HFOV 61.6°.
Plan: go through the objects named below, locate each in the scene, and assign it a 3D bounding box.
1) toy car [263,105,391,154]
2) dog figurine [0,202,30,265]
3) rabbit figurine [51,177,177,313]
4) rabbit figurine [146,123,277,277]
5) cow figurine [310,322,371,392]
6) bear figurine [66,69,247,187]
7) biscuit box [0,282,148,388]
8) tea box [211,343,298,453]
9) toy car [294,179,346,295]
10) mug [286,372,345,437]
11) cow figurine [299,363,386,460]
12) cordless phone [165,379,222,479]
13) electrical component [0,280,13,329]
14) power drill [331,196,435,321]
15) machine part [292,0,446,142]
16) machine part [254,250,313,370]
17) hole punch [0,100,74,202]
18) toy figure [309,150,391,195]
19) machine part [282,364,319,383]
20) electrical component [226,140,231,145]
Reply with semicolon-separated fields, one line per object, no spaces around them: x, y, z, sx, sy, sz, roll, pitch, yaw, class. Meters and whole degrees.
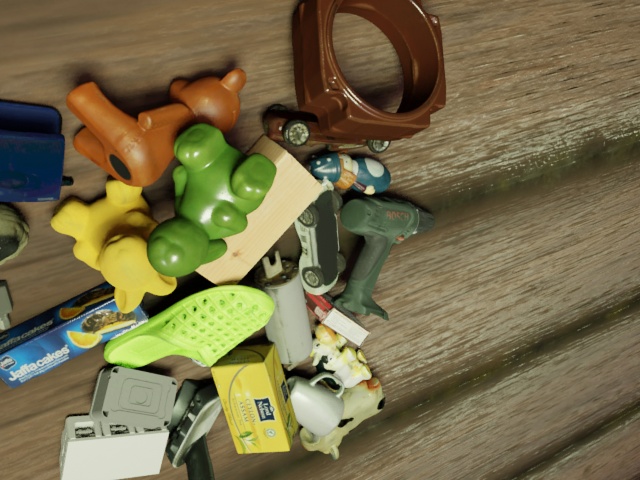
0.013;-0.157;0.788;0.202;0.089;0.053;0;114;-30;toy car
-0.433;0.031;0.596;0.191;0.172;0.121;-20;134;-10;dog figurine
-0.253;0.016;0.681;0.122;0.173;0.162;-24;120;-21;rabbit figurine
-0.151;-0.029;0.642;0.121;0.159;0.170;34;65;-4;rabbit figurine
0.019;0.219;1.002;0.098;0.068;0.167;-34;126;9;cow figurine
-0.193;-0.159;0.673;0.132;0.120;0.196;38;61;3;bear figurine
-0.350;0.125;0.753;0.203;0.063;0.059;-28;123;-14;biscuit box
-0.106;0.265;0.896;0.098;0.068;0.169;-10;105;16;tea box
-0.002;-0.003;0.874;0.073;0.056;0.201;-33;129;-40;toy car
-0.013;0.284;0.964;0.107;0.081;0.109;36;99;-22;mug
0.044;0.351;1.077;0.195;0.086;0.127;-31;120;-12;cow figurine
-0.189;0.328;0.872;0.088;0.184;0.146;24;102;-31;cordless phone
-0.442;0.081;0.704;0.063;0.021;0.093;-11;120;-23;electrical component
0.109;0.029;0.910;0.232;0.086;0.207;17;97;-49;power drill
0.070;-0.241;0.725;0.201;0.087;0.201;-1;87;-29;machine part
-0.059;0.122;0.902;0.079;0.079;0.242;-21;123;-18;machine part
-0.357;-0.093;0.622;0.142;0.092;0.115;-1;119;-32;hole punch
0.048;-0.108;0.842;0.154;0.064;0.057;7;117;-45;toy figure
-0.061;0.275;1.006;0.139;0.039;0.084;20;96;-33;machine part
-0.152;-0.080;0.748;0.119;0.075;0.047;-44;127;3;electrical component
